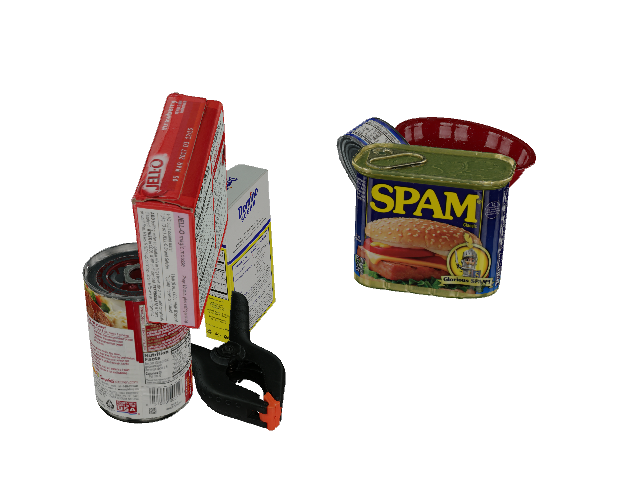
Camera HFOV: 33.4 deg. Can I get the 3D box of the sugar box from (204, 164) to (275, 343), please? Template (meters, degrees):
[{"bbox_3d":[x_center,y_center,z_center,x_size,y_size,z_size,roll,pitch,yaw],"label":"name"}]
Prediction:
[{"bbox_3d":[-0.090,0.016,1.140,0.048,0.176,0.093,13,37,23],"label":"sugar box"}]

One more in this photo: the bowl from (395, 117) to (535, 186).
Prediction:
[{"bbox_3d":[0.158,-0.087,1.209,0.162,0.055,0.162,8,26,-4],"label":"bowl"}]

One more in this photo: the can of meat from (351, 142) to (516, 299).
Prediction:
[{"bbox_3d":[0.071,-0.012,0.693,0.102,0.084,0.057,7,24,14],"label":"can of meat"}]

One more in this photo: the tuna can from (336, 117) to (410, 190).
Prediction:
[{"bbox_3d":[0.053,-0.060,0.898,0.033,0.086,0.086,-35,10,-14],"label":"tuna can"}]

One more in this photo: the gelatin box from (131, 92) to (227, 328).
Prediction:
[{"bbox_3d":[-0.066,-0.013,0.511,0.030,0.073,0.089,7,-42,3],"label":"gelatin box"}]

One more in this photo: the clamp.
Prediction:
[{"bbox_3d":[-0.079,0.104,0.964,0.120,0.039,0.172,-32,49,-30],"label":"clamp"}]

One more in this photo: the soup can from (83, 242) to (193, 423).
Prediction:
[{"bbox_3d":[-0.119,0.062,0.709,0.068,0.102,0.068,1,30,-1],"label":"soup can"}]
